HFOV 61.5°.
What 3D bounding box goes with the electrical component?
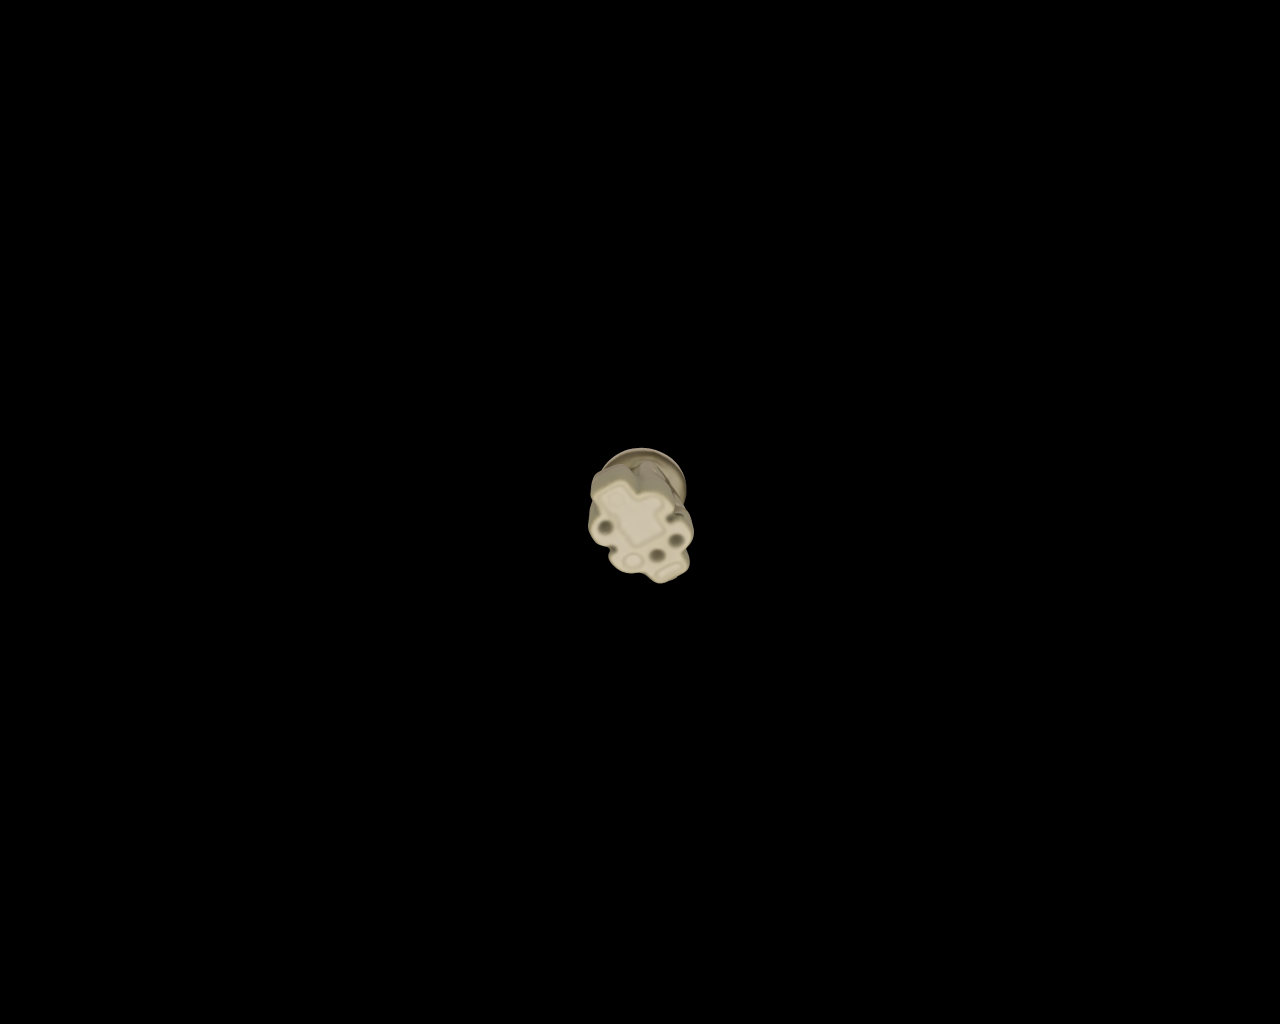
[{"bbox_3d":[0.001,-0.003,0.650,0.058,0.078,0.057,-28,28,16],"label":"electrical component"}]
